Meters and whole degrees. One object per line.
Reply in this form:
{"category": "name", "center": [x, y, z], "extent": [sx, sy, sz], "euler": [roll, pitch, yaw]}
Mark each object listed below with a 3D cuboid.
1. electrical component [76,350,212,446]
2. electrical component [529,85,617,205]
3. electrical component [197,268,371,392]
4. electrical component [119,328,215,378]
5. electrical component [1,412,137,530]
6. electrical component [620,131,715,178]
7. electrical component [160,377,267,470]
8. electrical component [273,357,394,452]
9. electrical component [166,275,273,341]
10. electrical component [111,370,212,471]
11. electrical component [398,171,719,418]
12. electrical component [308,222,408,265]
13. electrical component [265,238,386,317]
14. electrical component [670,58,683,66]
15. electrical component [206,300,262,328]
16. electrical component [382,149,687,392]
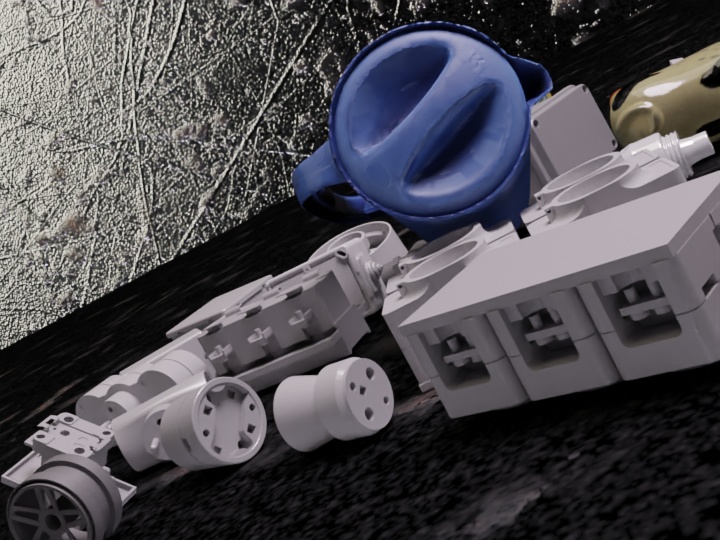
{"category": "electrical component", "center": [-0.193, 0.117, 0.902], "extent": [0.138, 0.052, 0.074], "euler": [-22, 11, 37]}
{"category": "electrical component", "center": [0.180, -0.116, 1.002], "extent": [0.057, 0.078, 0.113], "euler": [-23, 10, 47]}
{"category": "electrical component", "center": [-0.063, 0.050, 0.846], "extent": [0.121, 0.063, 0.079], "euler": [-24, 10, 27]}
{"category": "electrical component", "center": [-0.166, 0.095, 0.965], "extent": [0.083, 0.047, 0.076], "euler": [-30, 9, -13]}
{"category": "electrical component", "center": [-0.196, 0.135, 0.729], "extent": [0.081, 0.063, 0.042], "euler": [19, 27, 13]}
{"category": "electrical component", "center": [0.221, -0.079, 0.770], "extent": [0.062, 0.043, 0.043], "euler": [-24, 10, 21]}
{"category": "electrical component", "center": [-0.096, 0.101, 0.693], "extent": [0.047, 0.055, 0.055], "euler": [-25, 9, 46]}
{"category": "electrical component", "center": [-0.015, 0.076, 0.609], "extent": [0.055, 0.045, 0.045], "euler": [-21, 11, 38]}
{"category": "electrical component", "center": [-0.130, 0.055, 1.079], "extent": [0.100, 0.048, 0.100], "euler": [-22, 11, 36]}
{"category": "electrical component", "center": [-0.136, 0.113, 0.774], "extent": [0.077, 0.044, 0.079], "euler": [-29, 9, -2]}
{"category": "electrical component", "center": [0.108, 0.017, 0.508], "extent": [0.150, 0.061, 0.089], "euler": [-20, 12, 43]}
{"category": "electrical component", "center": [0.000, 0.000, 1.012], "extent": [0.099, 0.064, 0.099], "euler": [-24, 22, 10]}
{"category": "electrical component", "center": [-0.020, 0.015, 0.908], "extent": [0.096, 0.061, 0.061], "euler": [-25, 2, 18]}
{"category": "electrical component", "center": [0.283, -0.158, 0.991], "extent": [0.057, 0.058, 0.078], "euler": [-29, 7, 15]}
{"category": "electrical component", "center": [-0.089, 0.052, 0.975], "extent": [0.066, 0.047, 0.077], "euler": [-20, 12, 46]}
{"category": "electrical component", "center": [0.107, -0.007, 0.656], "extent": [0.186, 0.060, 0.105], "euler": [-27, 9, 9]}
